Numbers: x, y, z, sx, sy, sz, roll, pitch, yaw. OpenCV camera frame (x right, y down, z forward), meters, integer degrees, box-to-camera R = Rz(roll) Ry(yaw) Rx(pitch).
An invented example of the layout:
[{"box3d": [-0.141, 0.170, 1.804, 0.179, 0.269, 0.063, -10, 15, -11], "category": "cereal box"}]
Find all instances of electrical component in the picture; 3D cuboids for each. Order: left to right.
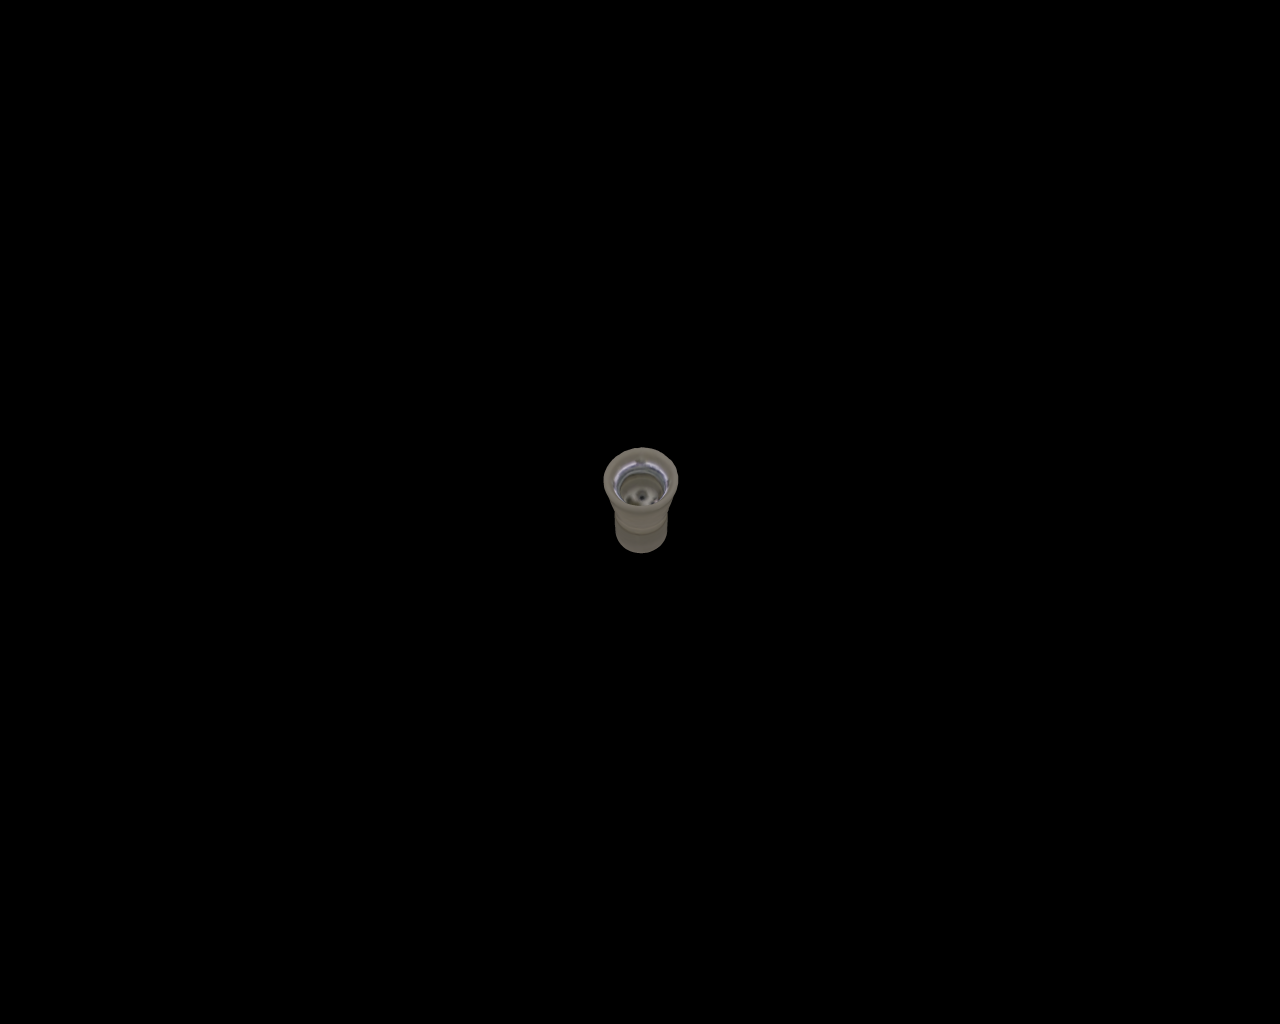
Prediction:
[{"box3d": [0.001, -0.003, 0.650, 0.044, 0.044, 0.065, 0, -33, 0], "category": "electrical component"}]
